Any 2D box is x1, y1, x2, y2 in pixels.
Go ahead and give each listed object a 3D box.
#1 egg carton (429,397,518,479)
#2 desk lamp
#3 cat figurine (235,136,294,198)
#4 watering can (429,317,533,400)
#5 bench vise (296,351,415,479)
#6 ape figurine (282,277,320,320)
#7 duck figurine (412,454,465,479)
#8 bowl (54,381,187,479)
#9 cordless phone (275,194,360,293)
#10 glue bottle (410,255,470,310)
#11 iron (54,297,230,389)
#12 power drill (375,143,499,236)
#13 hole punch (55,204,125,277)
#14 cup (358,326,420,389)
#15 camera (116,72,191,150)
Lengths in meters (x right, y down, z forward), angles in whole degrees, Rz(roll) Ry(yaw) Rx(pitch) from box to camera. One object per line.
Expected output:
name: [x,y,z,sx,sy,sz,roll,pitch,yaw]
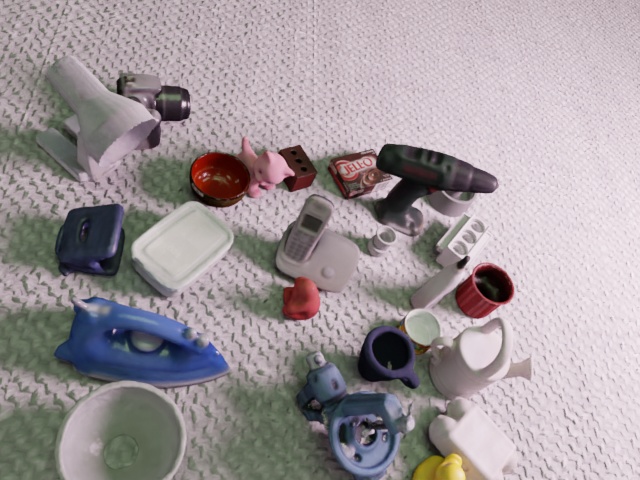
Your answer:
egg carton: [0.255,0.345,0.958,0.150,0.069,0.107,46,55,12]
desk lamp: [-0.387,-0.192,0.972,0.203,0.213,0.118,39,54,7]
cat figurine: [-0.113,-0.146,1.105,0.067,0.117,0.127,-34,75,-34]
watering can: [0.281,0.199,0.984,0.173,0.194,0.101,2,58,-19]
bench vise: [0.044,0.255,0.842,0.207,0.219,0.122,40,54,7]
ape figurine: [-0.030,0.097,0.996,0.076,0.092,0.078,40,54,8]
duck figurine: [0.193,0.384,0.899,0.077,0.086,0.105,32,53,1]
bowl: [-0.273,0.286,0.793,0.168,0.074,0.167,10,56,-15]
cordless phone: [0.009,0.004,1.013,0.147,0.185,0.094,21,54,-6]
glue bottle: [0.232,0.075,1.058,0.078,0.173,0.037,-23,69,-31]
iron: [-0.249,0.144,0.852,0.259,0.141,0.118,14,55,-11]
power drill: [0.205,-0.099,1.139,0.230,0.208,0.075,22,54,-6]
hole punch: [-0.373,-0.003,0.931,0.101,0.091,0.108,7,56,-16]
cup: [0.112,0.214,0.972,0.092,0.095,0.117,-34,75,-34]
camera: [-0.320,-0.261,1.111,0.137,0.100,0.143,-4,60,-23]
